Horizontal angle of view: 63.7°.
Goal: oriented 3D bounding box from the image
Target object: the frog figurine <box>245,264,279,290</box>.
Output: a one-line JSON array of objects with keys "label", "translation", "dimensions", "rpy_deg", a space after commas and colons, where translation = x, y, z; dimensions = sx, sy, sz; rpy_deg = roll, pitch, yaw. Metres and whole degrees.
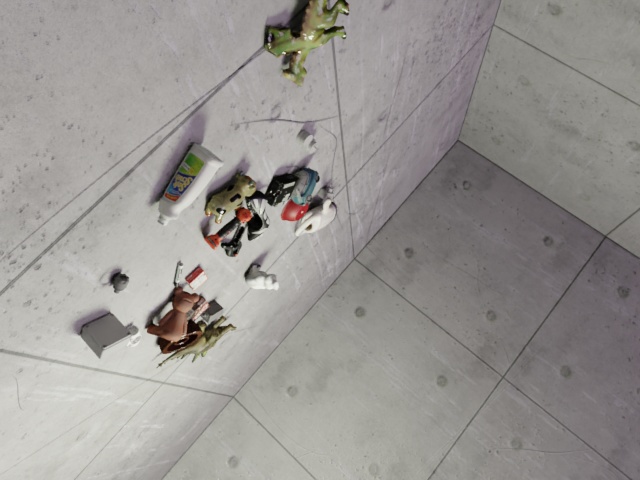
[{"label": "frog figurine", "translation": [-0.265, 0.193, 2.390], "dimensions": [0.161, 0.124, 0.135], "rpy_deg": [41, -18, 18]}]

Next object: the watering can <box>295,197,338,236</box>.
[{"label": "watering can", "translation": [0.008, -0.126, 2.495], "dimensions": [0.227, 0.104, 0.341], "rpy_deg": [-31, -8, -47]}]

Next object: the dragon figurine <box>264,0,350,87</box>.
[{"label": "dragon figurine", "translation": [-0.048, -0.598, 1.445], "dimensions": [0.245, 0.123, 0.402], "rpy_deg": [-37, -22, -18]}]
